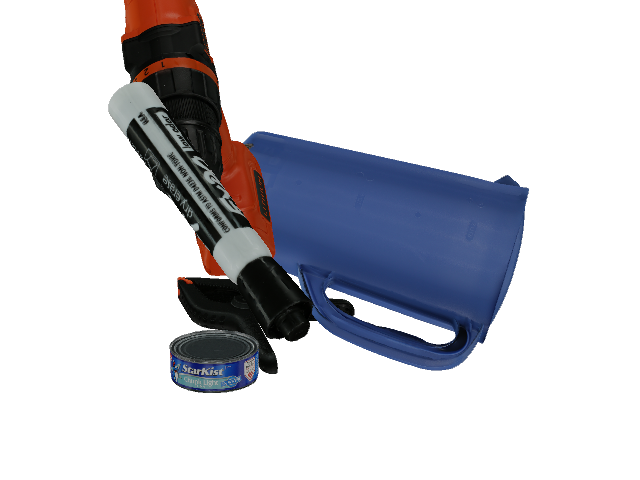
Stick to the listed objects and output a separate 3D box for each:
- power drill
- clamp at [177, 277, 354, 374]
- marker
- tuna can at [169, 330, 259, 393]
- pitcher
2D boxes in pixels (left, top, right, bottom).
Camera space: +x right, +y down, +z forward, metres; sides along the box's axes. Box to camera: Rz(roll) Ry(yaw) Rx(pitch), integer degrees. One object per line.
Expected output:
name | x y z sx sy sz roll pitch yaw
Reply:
power drill | -0.075 -0.058 0.690 0.057 0.184 0.187 -13 -36 1
clamp | -0.087 0.087 1.227 0.210 0.036 0.164 14 27 24
marker | -0.039 -0.012 0.375 0.020 0.020 0.121 0 43 -49
tuna can | -0.102 0.116 1.023 0.086 0.034 0.086 1 15 0
pitcher | 0.040 -0.001 0.883 0.243 0.145 0.149 16 18 9
